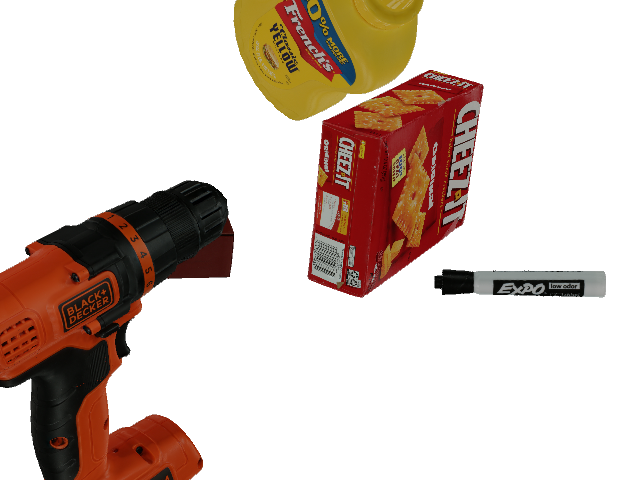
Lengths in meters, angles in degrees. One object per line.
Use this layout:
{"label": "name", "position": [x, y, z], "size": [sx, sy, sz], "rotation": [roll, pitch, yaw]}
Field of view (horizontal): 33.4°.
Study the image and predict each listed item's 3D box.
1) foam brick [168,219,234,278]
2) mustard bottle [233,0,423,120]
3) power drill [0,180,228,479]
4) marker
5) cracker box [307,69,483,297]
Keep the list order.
{"label": "foam brick", "position": [-0.133, 0.006, 1.121], "size": [0.078, 0.051, 0.053], "rotation": [-1, 24, -11]}
{"label": "mustard bottle", "position": [0.010, -0.136, 0.665], "size": [0.058, 0.096, 0.192], "rotation": [-28, 8, -24]}
{"label": "power drill", "position": [-0.119, 0.072, 0.625], "size": [0.057, 0.188, 0.184], "rotation": [23, 41, 39]}
{"label": "marker", "position": [0.143, 0.031, 0.769], "size": [0.121, 0.020, 0.020], "rotation": [1, 0, 7]}
{"label": "cracker box", "position": [0.078, -0.060, 1.040], "size": [0.072, 0.164, 0.213], "rotation": [20, 30, 28]}
